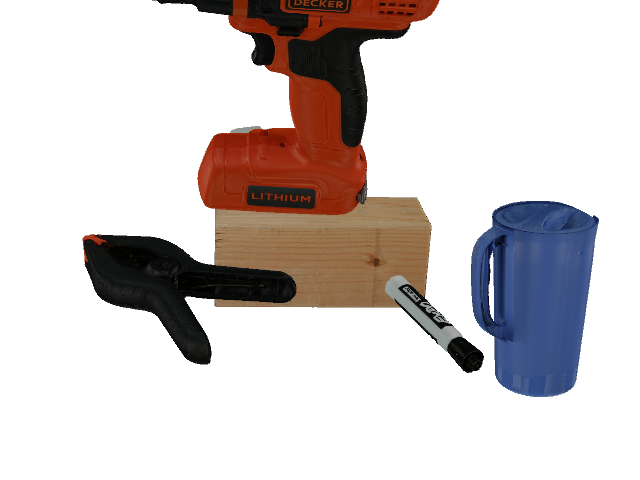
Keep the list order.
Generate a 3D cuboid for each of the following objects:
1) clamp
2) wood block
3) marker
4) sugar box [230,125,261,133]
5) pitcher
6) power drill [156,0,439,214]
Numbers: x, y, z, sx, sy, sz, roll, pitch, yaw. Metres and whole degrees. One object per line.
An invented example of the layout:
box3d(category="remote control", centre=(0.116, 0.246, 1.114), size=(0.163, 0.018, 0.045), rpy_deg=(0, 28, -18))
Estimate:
box3d(category="clamp", centre=(-0.106, 0.031, 0.817), size=(0.172, 0.039, 0.120), rpy_deg=(29, 32, 32))
box3d(category="wood block", centre=(-0.002, 0.010, 1.061), size=(0.206, 0.091, 0.090), rpy_deg=(1, 20, -5))
box3d(category="marker", centre=(0.085, 0.062, 0.801), size=(0.020, 0.020, 0.121), rpy_deg=(0, 26, -28))
box3d(category="sugar box", centre=(-0.083, -0.044, 1.324), size=(0.048, 0.176, 0.093), rpy_deg=(-9, 24, -9))
box3d(category="pitcher", centre=(0.277, 0.078, 1.391), size=(0.149, 0.243, 0.144), rpy_deg=(5, 20, 16))
box3d(category="power drill", centre=(-0.033, -0.097, 0.611), size=(0.184, 0.057, 0.188), rpy_deg=(4, -41, -3))
